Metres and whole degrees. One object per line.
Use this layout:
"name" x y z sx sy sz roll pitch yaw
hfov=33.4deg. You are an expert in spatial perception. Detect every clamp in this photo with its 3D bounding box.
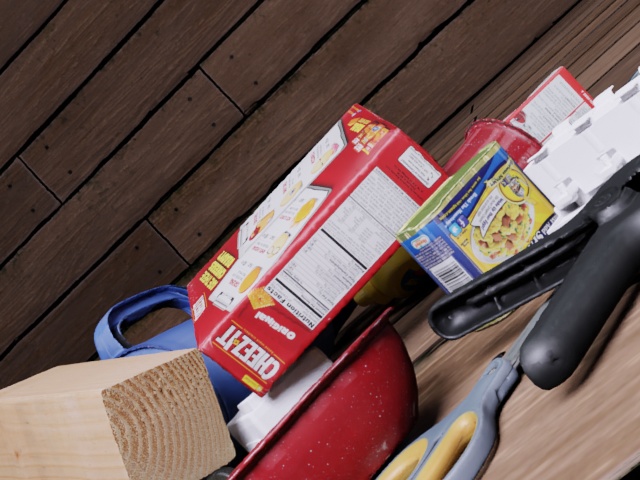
"clamp" 0.154 -0.002 0.541 0.210 0.036 0.164 -38 10 1

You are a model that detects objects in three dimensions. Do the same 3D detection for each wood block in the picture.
"wood block" -0.172 0.146 0.818 0.090 0.090 0.207 -23 7 -43

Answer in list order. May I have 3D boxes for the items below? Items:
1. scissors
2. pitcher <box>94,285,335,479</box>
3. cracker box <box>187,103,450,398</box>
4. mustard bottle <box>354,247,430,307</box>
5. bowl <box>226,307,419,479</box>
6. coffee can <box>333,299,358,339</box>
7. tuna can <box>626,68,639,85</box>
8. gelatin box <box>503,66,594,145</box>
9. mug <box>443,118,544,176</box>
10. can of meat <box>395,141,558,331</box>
"scissors" 0.077 0.085 0.558 0.096 0.016 0.201 -40 4 38
"pitcher" -0.088 0.112 0.975 0.145 0.149 0.242 3 16 25
"cracker box" -0.005 0.001 0.829 0.214 0.072 0.164 -48 16 4
"mustard bottle" 0.099 0.002 0.986 0.192 0.058 0.096 -42 -15 29
"bowl" 0.005 0.113 0.596 0.162 0.055 0.162 -47 -7 -7
"coffee can" 0.003 0.032 1.107 0.102 0.103 0.140 -47 -8 -51
"tuna can" 0.277 -0.133 0.817 0.086 0.034 0.086 -43 3 2
"gelatin box" 0.196 -0.090 0.906 0.089 0.073 0.030 -44 2 2
"mug" 0.124 -0.036 0.852 0.117 0.093 0.081 12 55 51
"can of meat" 0.112 -0.004 0.715 0.102 0.084 0.058 -45 4 -30
